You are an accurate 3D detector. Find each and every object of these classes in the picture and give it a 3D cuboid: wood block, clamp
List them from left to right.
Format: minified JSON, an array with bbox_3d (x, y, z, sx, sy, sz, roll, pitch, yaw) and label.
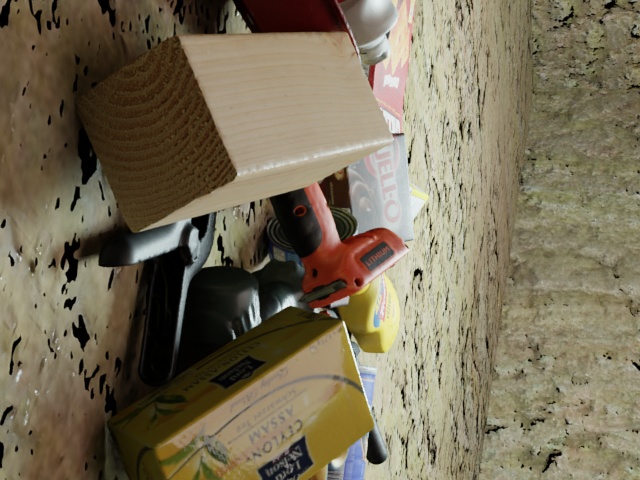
[{"bbox_3d":[-0.106,0.000,0.732,0.120,0.039,0.171,84,13,-49],"label":"clamp"},{"bbox_3d":[-0.047,-0.077,0.700,0.205,0.090,0.091,-21,86,-59],"label":"wood block"},{"bbox_3d":[0.029,0.149,1.183,0.210,0.036,0.164,62,9,-57],"label":"clamp"}]

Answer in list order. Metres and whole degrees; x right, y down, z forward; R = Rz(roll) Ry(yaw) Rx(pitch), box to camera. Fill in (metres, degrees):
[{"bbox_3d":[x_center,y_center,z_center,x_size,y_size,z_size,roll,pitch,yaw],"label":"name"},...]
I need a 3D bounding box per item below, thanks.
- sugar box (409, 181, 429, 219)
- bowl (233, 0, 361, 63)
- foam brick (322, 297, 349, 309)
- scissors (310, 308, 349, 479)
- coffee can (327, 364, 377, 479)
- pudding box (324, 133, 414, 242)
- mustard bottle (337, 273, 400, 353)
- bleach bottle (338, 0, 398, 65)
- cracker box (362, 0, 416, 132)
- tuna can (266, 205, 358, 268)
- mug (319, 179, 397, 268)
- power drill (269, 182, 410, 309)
[{"bbox_3d":[0.075,-0.035,1.290,0.093,0.048,0.176,-54,164,7],"label":"sugar box"},{"bbox_3d":[-0.033,-0.187,0.825,0.162,0.055,0.162,57,-2,2],"label":"bowl"},{"bbox_3d":[-0.003,0.040,1.084,0.078,0.053,0.051,2,92,-75],"label":"foam brick"},{"bbox_3d":[0.006,0.131,0.926,0.096,0.016,0.202,-10,107,-63],"label":"scissors"},{"bbox_3d":[-0.003,0.186,1.028,0.102,0.103,0.140,31,64,-72],"label":"coffee can"},{"bbox_3d":[0.048,-0.047,1.060,0.089,0.039,0.113,-13,102,-42],"label":"pudding box"},{"bbox_3d":[0.053,0.067,1.277,0.191,0.058,0.096,56,38,-65],"label":"mustard bottle"},{"bbox_3d":[0.013,-0.250,0.886,0.250,0.103,0.068,61,39,-42],"label":"bleach bottle"},{"bbox_3d":[0.053,-0.194,1.182,0.164,0.072,0.214,6,89,-74],"label":"cracker box"},{"bbox_3d":[-0.007,0.001,0.997,0.086,0.086,0.034,-62,153,-55],"label":"tuna can"},{"bbox_3d":[0.046,-0.019,1.148,0.117,0.093,0.081,61,7,26],"label":"mug"},{"bbox_3d":[-0.003,-0.052,0.872,0.184,0.057,0.187,-35,96,-48],"label":"power drill"}]
